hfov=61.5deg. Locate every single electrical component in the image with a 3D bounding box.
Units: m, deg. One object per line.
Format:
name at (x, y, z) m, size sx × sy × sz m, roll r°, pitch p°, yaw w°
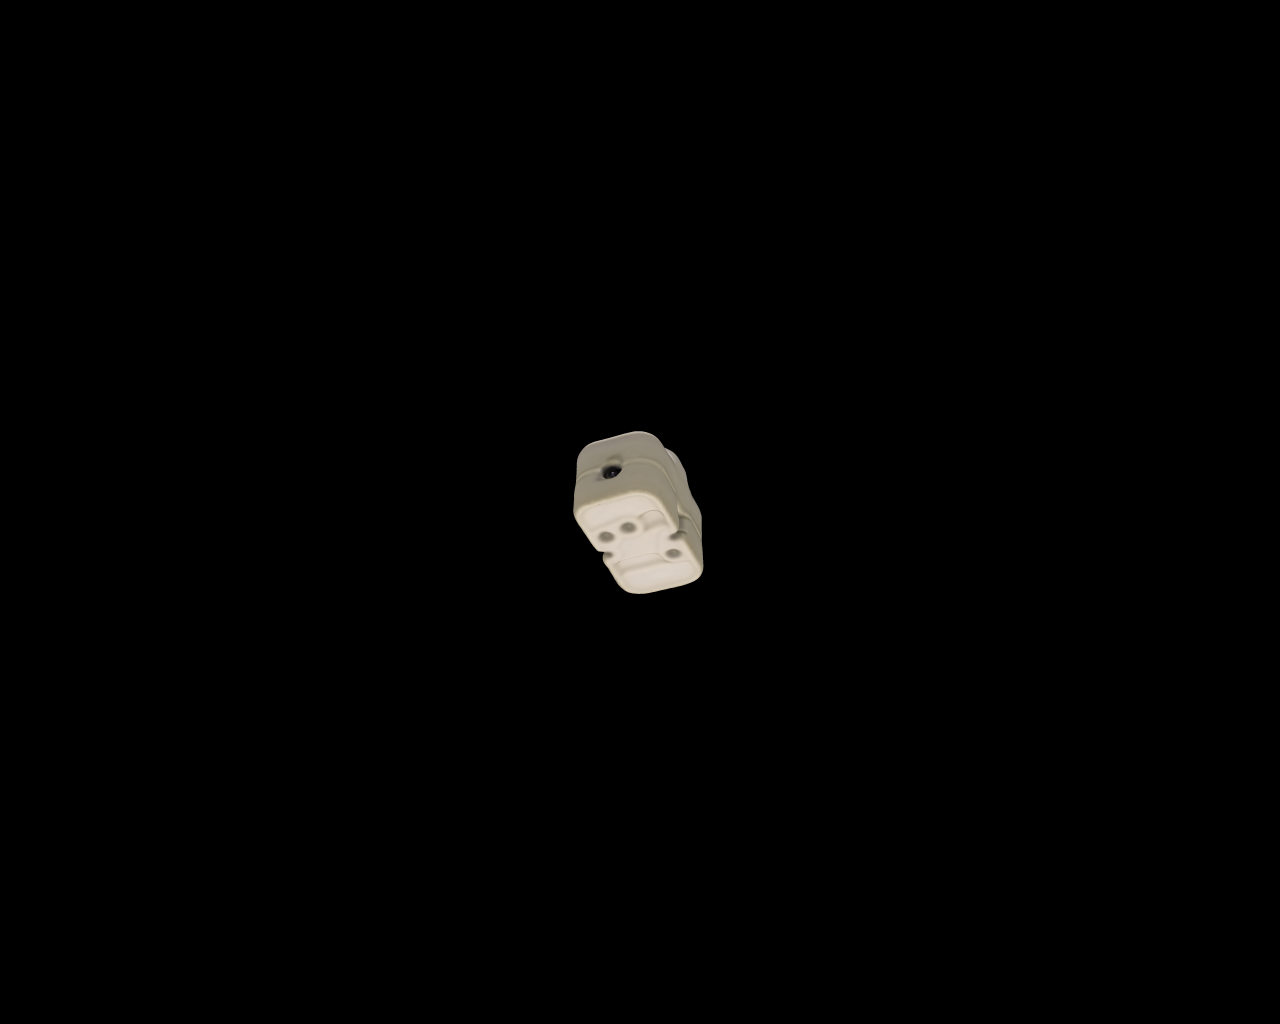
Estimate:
electrical component at (0.001, -0.003, 0.650) m, size 0.054 × 0.059 × 0.095 m, roll -14°, pitch -42°, yaw 17°
